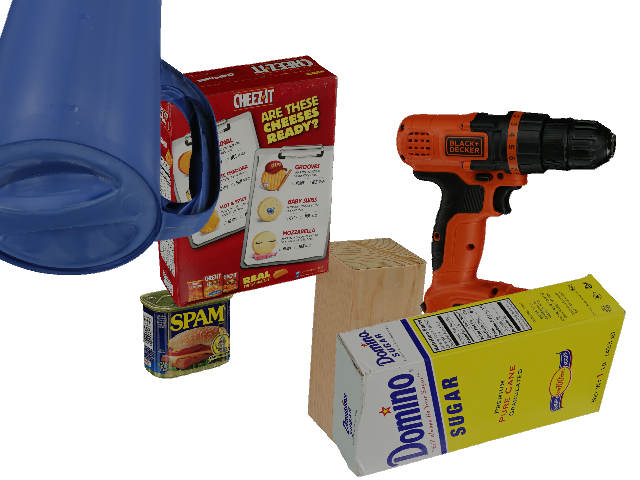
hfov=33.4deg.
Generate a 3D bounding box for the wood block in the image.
[{"bbox_3d":[0.049,0.110,1.164,0.090,0.206,0.091,-5,19,-24],"label":"wood block"}]

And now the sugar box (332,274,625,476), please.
[{"bbox_3d":[0.096,0.084,0.664,0.176,0.093,0.048,-14,40,-18],"label":"sugar box"}]

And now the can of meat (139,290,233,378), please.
[{"bbox_3d":[-0.148,0.100,1.190,0.101,0.084,0.058,-10,19,-36],"label":"can of meat"}]

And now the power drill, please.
[{"bbox_3d":[0.156,-0.017,0.913,0.185,0.188,0.057,5,14,26],"label":"power drill"}]

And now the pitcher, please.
[{"bbox_3d":[-0.162,-0.103,0.758,0.145,0.243,0.149,-18,-42,18],"label":"pitcher"}]

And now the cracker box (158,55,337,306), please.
[{"bbox_3d":[-0.073,-0.057,1.015,0.164,0.214,0.072,-13,33,-23],"label":"cracker box"}]
